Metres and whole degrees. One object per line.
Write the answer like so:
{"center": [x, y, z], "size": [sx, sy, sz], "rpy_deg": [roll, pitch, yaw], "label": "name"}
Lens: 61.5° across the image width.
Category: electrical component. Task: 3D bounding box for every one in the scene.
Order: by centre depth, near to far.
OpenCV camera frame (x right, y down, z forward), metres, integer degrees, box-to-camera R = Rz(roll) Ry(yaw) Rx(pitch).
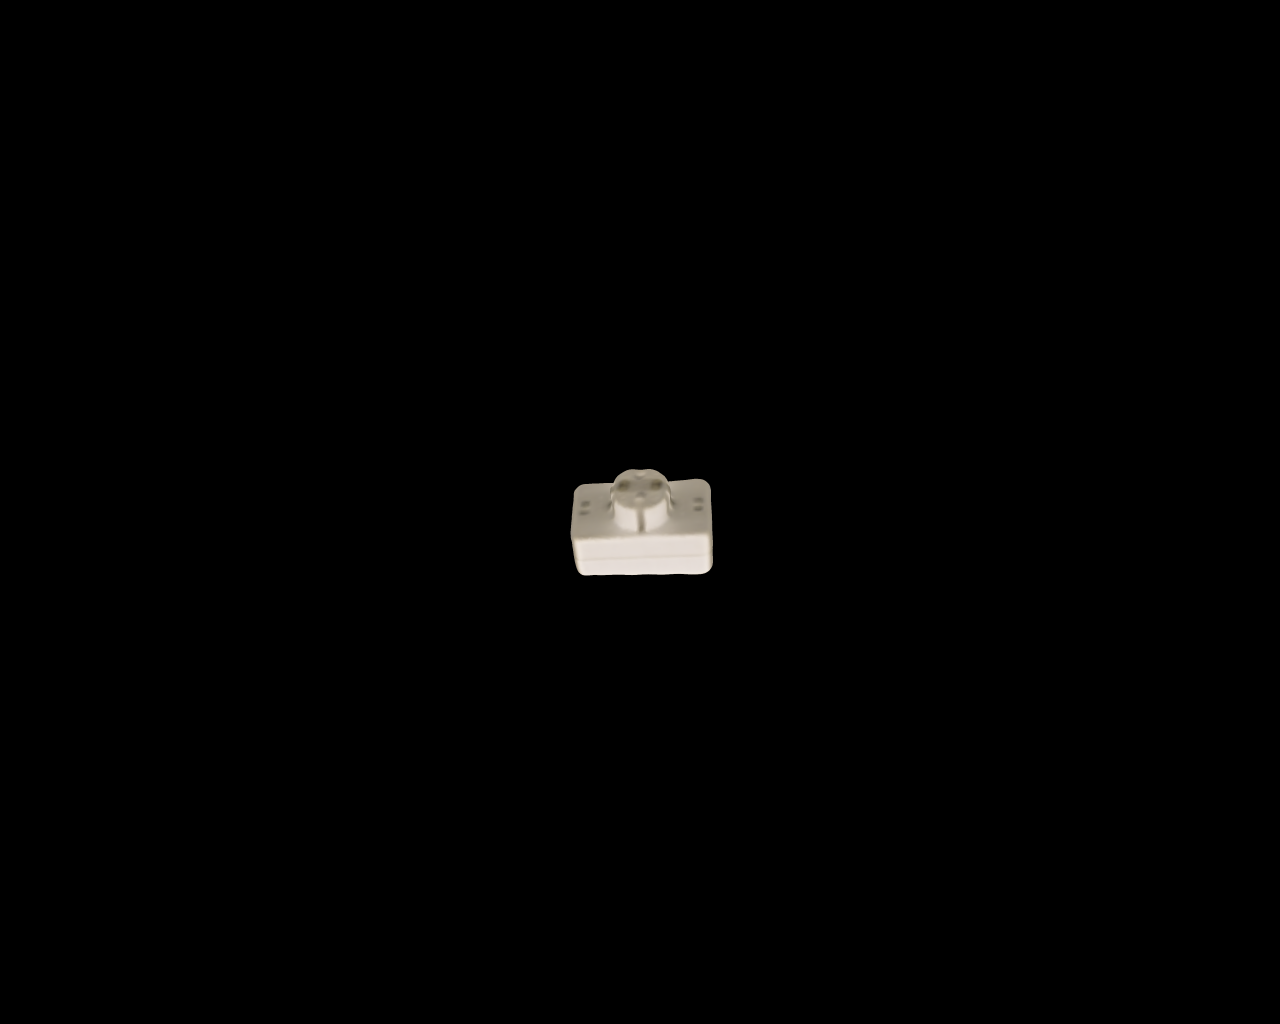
{"center": [0.001, -0.003, 0.650], "size": [0.083, 0.047, 0.075], "rpy_deg": [-2, -43, 2], "label": "electrical component"}
